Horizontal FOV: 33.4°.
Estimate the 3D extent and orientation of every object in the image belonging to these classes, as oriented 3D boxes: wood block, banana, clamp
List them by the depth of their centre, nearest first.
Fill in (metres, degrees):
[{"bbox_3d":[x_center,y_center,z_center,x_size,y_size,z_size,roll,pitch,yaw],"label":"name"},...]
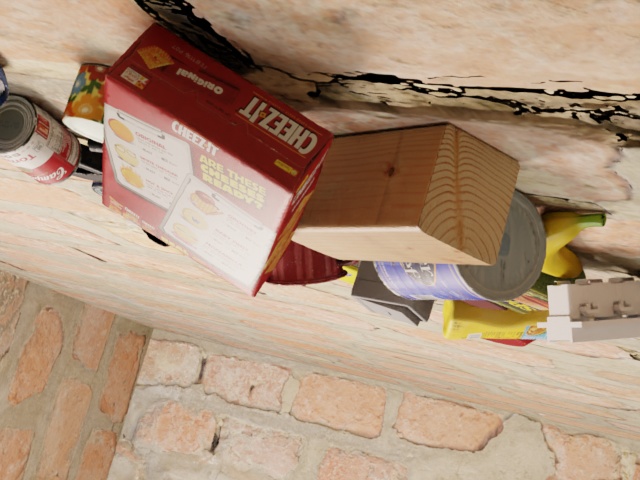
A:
[{"bbox_3d":[0.058,-0.035,0.921,0.090,0.091,0.207,24,167,-33],"label":"wood block"},{"bbox_3d":[0.228,0.008,1.033,0.070,0.037,0.197,14,169,10],"label":"banana"},{"bbox_3d":[-0.328,-0.106,1.266,0.210,0.036,0.164,11,167,31],"label":"clamp"}]

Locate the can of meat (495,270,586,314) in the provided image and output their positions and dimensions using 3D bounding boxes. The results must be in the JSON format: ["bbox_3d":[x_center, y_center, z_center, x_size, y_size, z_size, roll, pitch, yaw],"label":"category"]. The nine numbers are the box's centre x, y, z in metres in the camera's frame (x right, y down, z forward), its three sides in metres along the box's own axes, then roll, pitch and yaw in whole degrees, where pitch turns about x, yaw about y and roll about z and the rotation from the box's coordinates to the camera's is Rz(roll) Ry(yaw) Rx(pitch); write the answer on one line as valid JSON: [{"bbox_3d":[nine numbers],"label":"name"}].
[{"bbox_3d":[0.225,0.042,1.159,0.102,0.057,0.084,22,166,-25],"label":"can of meat"}]

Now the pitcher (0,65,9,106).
[{"bbox_3d":[-0.393,-0.148,0.943,0.145,0.149,0.243,26,166,11],"label":"pitcher"}]

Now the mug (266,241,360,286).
[{"bbox_3d":[-0.008,0.001,1.169,0.117,0.081,0.093,-1,-171,25],"label":"mug"}]

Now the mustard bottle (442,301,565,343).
[{"bbox_3d":[0.252,0.097,1.328,0.191,0.058,0.096,2,163,1],"label":"mustard bottle"}]

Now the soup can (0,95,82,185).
[{"bbox_3d":[-0.312,-0.107,1.155,0.069,0.068,0.102,12,168,19],"label":"soup can"}]

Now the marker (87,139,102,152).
[{"bbox_3d":[-0.204,-0.098,1.171,0.121,0.020,0.020,11,168,23],"label":"marker"}]

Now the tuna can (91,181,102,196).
[{"bbox_3d":[-0.243,-0.067,1.343,0.086,0.034,0.086,16,169,3],"label":"tuna can"}]

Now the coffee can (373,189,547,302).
[{"bbox_3d":[0.127,0.006,0.996,0.102,0.103,0.141,21,168,-25],"label":"coffee can"}]

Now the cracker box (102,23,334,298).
[{"bbox_3d":[-0.090,-0.056,0.865,0.164,0.072,0.214,32,153,3],"label":"cracker box"}]

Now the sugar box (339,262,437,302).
[{"bbox_3d":[0.067,0.040,1.401,0.176,0.048,0.094,24,166,-32],"label":"sugar box"}]

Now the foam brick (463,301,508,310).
[{"bbox_3d":[0.182,0.045,1.245,0.078,0.053,0.051,25,166,-34],"label":"foam brick"}]

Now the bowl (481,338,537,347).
[{"bbox_3d":[0.244,0.107,1.462,0.162,0.055,0.162,16,169,3],"label":"bowl"}]
